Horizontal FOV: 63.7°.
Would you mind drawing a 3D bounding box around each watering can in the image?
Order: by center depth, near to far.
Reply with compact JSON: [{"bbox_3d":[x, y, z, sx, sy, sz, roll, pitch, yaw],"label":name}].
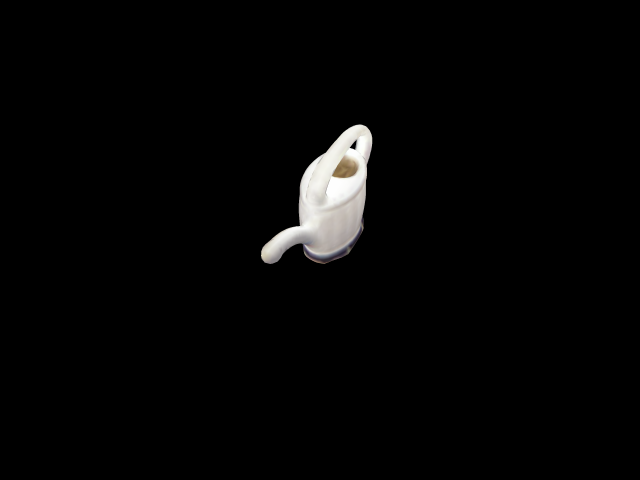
[{"bbox_3d":[0.003,-0.043,0.850,0.104,0.355,0.219,22,-37,17],"label":"watering can"}]
